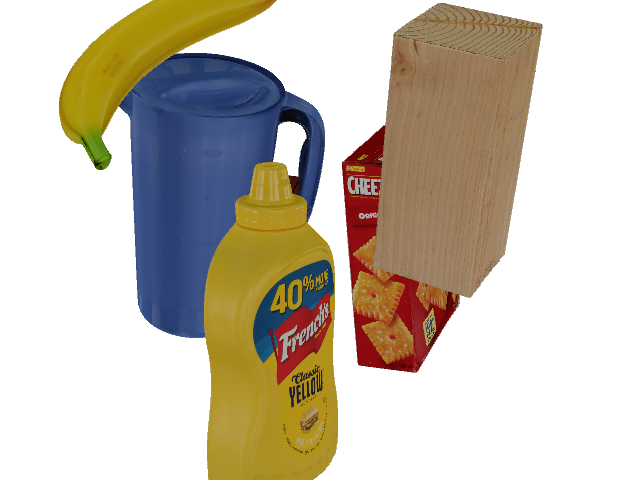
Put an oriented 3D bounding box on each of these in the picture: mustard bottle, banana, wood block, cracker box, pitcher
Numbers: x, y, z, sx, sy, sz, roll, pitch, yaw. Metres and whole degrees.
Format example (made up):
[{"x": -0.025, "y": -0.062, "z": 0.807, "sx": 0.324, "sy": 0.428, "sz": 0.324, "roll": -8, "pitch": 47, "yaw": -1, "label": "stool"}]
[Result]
[{"x": -0.028, "y": 0.049, "z": 0.626, "sx": 0.058, "sy": 0.192, "sz": 0.096, "roll": 11, "pitch": 19, "yaw": 35, "label": "mustard bottle"}, {"x": -0.106, "y": -0.118, "z": 0.682, "sx": 0.069, "sy": 0.197, "sz": 0.037, "roll": 32, "pitch": -33, "yaw": 8, "label": "banana"}, {"x": 0.107, "y": -0.072, "z": 0.855, "sx": 0.091, "sy": 0.206, "sz": 0.090, "roll": 18, "pitch": 34, "yaw": 23, "label": "wood block"}, {"x": 0.087, "y": -0.002, "z": 1.062, "sx": 0.072, "sy": 0.214, "sz": 0.164, "roll": 6, "pitch": 25, "yaw": 22, "label": "cracker box"}, {"x": -0.097, "y": -0.035, "z": 0.960, "sx": 0.144, "sy": 0.243, "sz": 0.149, "roll": -23, "pitch": 42, "yaw": -39, "label": "pitcher"}]

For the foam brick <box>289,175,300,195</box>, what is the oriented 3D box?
[{"x": -0.066, "y": -0.051, "z": 1.335, "sx": 0.078, "sy": 0.053, "sz": 0.051, "roll": 7, "pitch": 29, "yaw": 12, "label": "foam brick"}]
